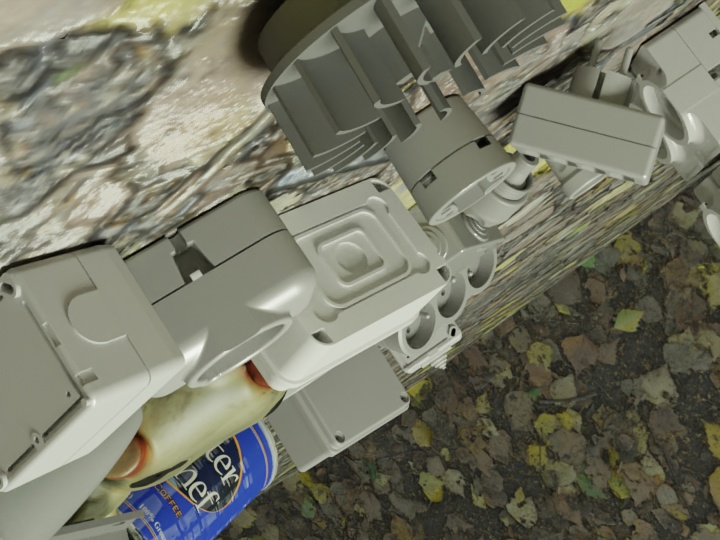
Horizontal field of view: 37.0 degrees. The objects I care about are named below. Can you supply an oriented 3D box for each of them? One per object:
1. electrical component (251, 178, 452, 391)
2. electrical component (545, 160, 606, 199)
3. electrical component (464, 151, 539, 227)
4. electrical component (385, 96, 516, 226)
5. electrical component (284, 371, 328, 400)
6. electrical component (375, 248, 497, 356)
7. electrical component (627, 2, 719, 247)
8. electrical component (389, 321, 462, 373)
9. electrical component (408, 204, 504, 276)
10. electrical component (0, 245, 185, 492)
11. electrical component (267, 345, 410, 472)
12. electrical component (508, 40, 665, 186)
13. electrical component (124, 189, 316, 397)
[{"bbox_3d":[-0.017,0.007,0.590,0.113,0.078,0.057,-26,165,-41],"label":"electrical component"},{"bbox_3d":[0.171,-0.086,0.861,0.040,0.046,0.040,-33,171,-6],"label":"electrical component"},{"bbox_3d":[0.100,-0.062,0.749,0.043,0.043,0.062,-26,166,-42],"label":"electrical component"},{"bbox_3d":[0.046,-0.058,0.568,0.055,0.047,0.055,-33,171,-6],"label":"electrical component"},{"bbox_3d":[-0.055,0.052,0.731,0.108,0.060,0.108,-33,174,-4],"label":"electrical component"},{"bbox_3d":[0.048,0.013,0.905,0.074,0.052,0.138,16,-135,39],"label":"electrical component"},{"bbox_3d":[0.265,-0.082,0.768,0.060,0.186,0.105,-34,171,-2],"label":"electrical component"},{"bbox_3d":[0.049,0.050,0.972,0.062,0.096,0.061,-35,171,1],"label":"electrical component"},{"bbox_3d":[0.050,-0.016,0.800,0.100,0.048,0.100,-36,170,27],"label":"electrical component"},{"bbox_3d":[-0.125,0.042,0.439,0.096,0.061,0.061,-41,169,35],"label":"electrical component"},{"bbox_3d":[-0.029,0.095,0.899,0.109,0.108,0.056,-24,168,-49],"label":"electrical component"},{"bbox_3d":[0.141,-0.099,0.642,0.047,0.083,0.075,1,106,-74],"label":"electrical component"},{"bbox_3d":[-0.070,0.015,0.497,0.095,0.059,0.053,-32,171,-15],"label":"electrical component"}]
